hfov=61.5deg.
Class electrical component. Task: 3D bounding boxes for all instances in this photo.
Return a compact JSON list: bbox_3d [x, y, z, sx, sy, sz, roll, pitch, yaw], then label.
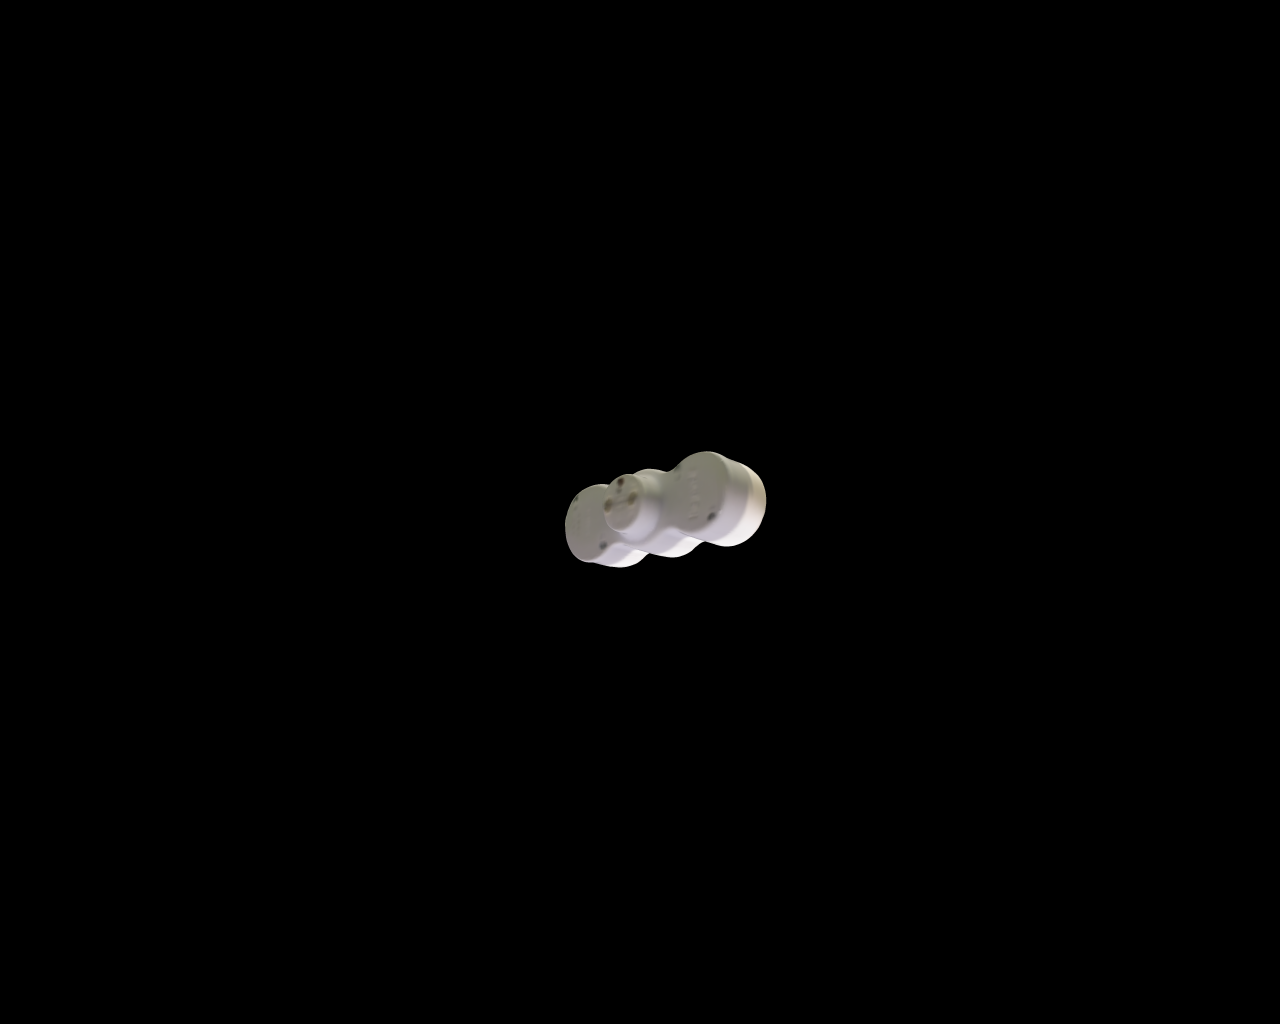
[{"bbox_3d":[0.001,-0.003,0.650,0.138,0.052,0.074,-14,-21,40],"label":"electrical component"}]
